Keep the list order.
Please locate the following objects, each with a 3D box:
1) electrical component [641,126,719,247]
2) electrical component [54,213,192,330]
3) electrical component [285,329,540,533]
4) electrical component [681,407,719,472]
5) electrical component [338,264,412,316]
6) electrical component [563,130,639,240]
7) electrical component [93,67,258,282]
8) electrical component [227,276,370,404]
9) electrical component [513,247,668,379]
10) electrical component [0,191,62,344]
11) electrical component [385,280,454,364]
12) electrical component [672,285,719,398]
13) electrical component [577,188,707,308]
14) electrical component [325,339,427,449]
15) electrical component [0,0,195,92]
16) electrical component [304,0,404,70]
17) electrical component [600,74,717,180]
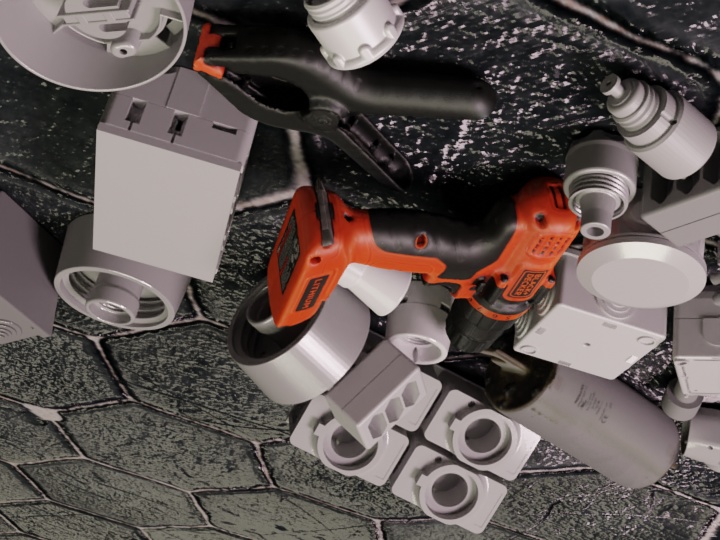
[{"bbox_3d":[0.217,-0.041,0.637,0.077,0.047,0.066,32,145,-30],"label":"electrical component"},{"bbox_3d":[-0.193,0.009,0.866,0.108,0.060,0.108,9,150,6],"label":"electrical component"},{"bbox_3d":[0.045,0.134,0.907,0.186,0.105,0.060,28,-170,-11],"label":"electrical component"},{"bbox_3d":[0.317,0.151,0.930,0.077,0.043,0.079,7,150,9],"label":"electrical component"},{"bbox_3d":[0.000,0.000,0.798,0.065,0.044,0.044,31,146,-20],"label":"electrical component"},{"bbox_3d":[0.142,-0.048,0.639,0.043,0.062,0.043,9,150,6],"label":"electrical component"},{"bbox_3d":[-0.124,-0.063,0.716,0.089,0.061,0.150,16,150,-6],"label":"electrical component"},{"bbox_3d":[-0.053,0.042,0.826,0.108,0.108,0.060,-13,135,37],"label":"electrical component"},{"bbox_3d":[0.167,0.035,0.784,0.100,0.048,0.099,17,150,-8],"label":"electrical component"},{"bbox_3d":[-0.284,0.001,0.850,0.048,0.099,0.099,-14,143,17],"label":"electrical component"},{"bbox_3d":[0.047,0.042,0.844,0.055,0.047,0.055,9,150,6],"label":"electrical component"},{"bbox_3d":[0.262,0.053,0.775,0.062,0.061,0.096,-1,155,22],"label":"electrical component"},{"bbox_3d":[0.182,-0.013,0.695,0.080,0.051,0.080,10,150,6],"label":"electrical component"},{"bbox_3d":[0.000,0.084,0.829,0.077,0.066,0.047,40,164,29],"label":"electrical component"},{"bbox_3d":[-0.139,-0.145,0.578,0.099,0.064,0.099,9,150,5],"label":"electrical component"},{"bbox_3d":[-0.010,-0.139,0.562,0.048,0.048,0.062,-9,137,33],"label":"electrical component"},{"bbox_3d":[0.162,-0.082,0.595,0.078,0.040,0.040,31,145,-29],"label":"electrical component"}]
